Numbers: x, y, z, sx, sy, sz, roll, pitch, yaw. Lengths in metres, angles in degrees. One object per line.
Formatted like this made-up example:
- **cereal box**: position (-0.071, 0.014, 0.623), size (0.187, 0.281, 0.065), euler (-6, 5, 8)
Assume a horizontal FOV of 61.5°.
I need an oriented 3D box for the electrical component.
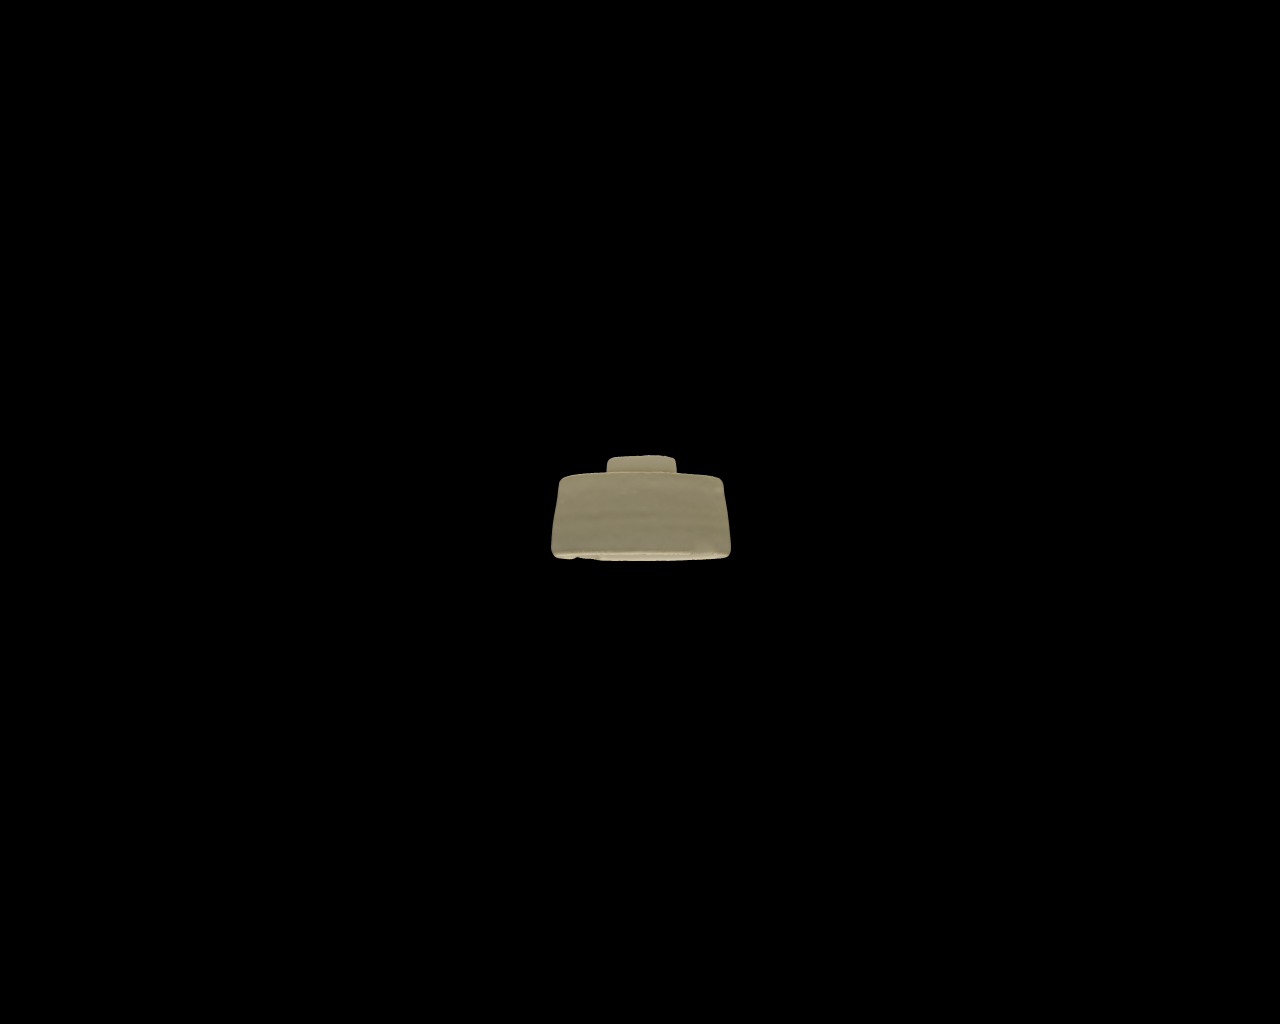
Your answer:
- **electrical component**: position (0.001, -0.003, 0.650), size (0.108, 0.060, 0.108), euler (0, -5, 0)
